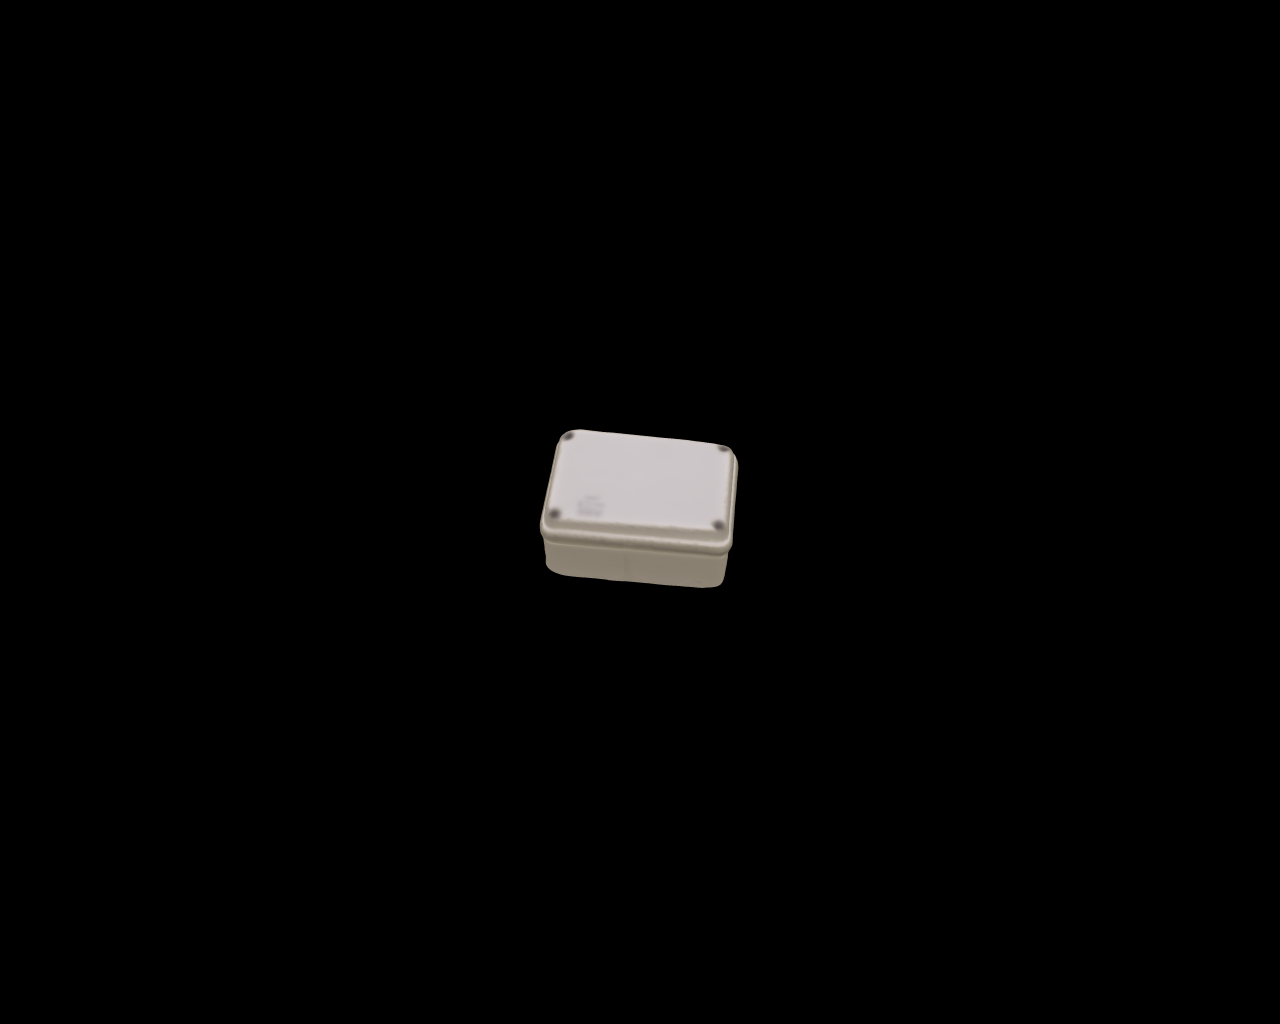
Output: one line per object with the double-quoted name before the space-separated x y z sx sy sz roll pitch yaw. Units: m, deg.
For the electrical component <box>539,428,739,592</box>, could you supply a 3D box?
"electrical component" 0.001 -0.003 0.650 0.113 0.078 0.057 5 -37 4
